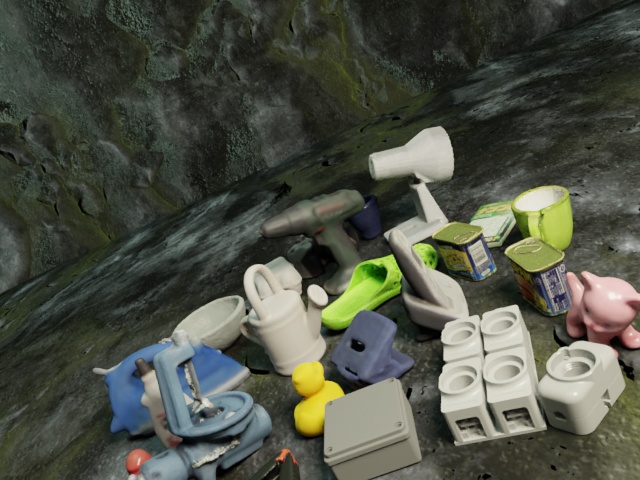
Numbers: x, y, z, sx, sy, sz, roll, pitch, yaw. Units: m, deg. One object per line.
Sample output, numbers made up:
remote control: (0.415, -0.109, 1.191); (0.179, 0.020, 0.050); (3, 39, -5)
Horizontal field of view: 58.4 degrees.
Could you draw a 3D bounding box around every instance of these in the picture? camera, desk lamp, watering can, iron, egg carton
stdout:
camera: (0.011, 0.010, 1.348); (0.136, 0.101, 0.143); (-9, 25, 41)
desk lamp: (0.207, -0.118, 1.251); (0.203, 0.214, 0.117); (-27, 19, -3)
watering can: (-0.066, 0.125, 0.988); (0.173, 0.194, 0.101); (-25, 19, 4)
iron: (-0.272, 0.241, 1.035); (0.258, 0.142, 0.118); (-26, 18, 2)
egg carton: (-0.099, 0.096, 1.311); (0.107, 0.069, 0.150); (-30, 19, -11)

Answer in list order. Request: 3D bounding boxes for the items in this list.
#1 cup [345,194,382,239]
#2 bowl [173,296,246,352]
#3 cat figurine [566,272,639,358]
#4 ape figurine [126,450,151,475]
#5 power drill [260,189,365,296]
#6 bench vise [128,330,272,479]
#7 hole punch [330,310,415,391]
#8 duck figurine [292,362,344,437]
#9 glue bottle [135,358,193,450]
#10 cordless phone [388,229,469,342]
cup: (0.099, -0.046, 1.392); (0.117, 0.095, 0.092); (-19, 20, 21)
bowl: (-0.221, 0.193, 1.205); (0.167, 0.075, 0.167); (-23, 19, 9)
cat figurine: (0.339, 0.079, 0.693); (0.067, 0.118, 0.127); (-26, 18, 1)
ape figurine: (-0.245, 0.338, 0.813); (0.077, 0.092, 0.076); (-22, 19, 12)
power drill: (0.011, 0.004, 1.191); (0.230, 0.209, 0.075); (-33, 20, -20)
bench vise: (-0.175, 0.246, 0.767); (0.121, 0.220, 0.208); (-14, 22, 33)
hole punch: (0.070, 0.168, 0.853); (0.101, 0.091, 0.108); (-34, 20, -22)
duck figurine: (-0.012, 0.222, 0.827); (0.077, 0.086, 0.105); (-17, 21, 26)
glue bottle: (-0.244, 0.257, 0.904); (0.078, 0.173, 0.037); (-25, 19, 3)
cordless phone: (0.159, 0.050, 0.904); (0.094, 0.185, 0.147); (-22, 19, 12)
